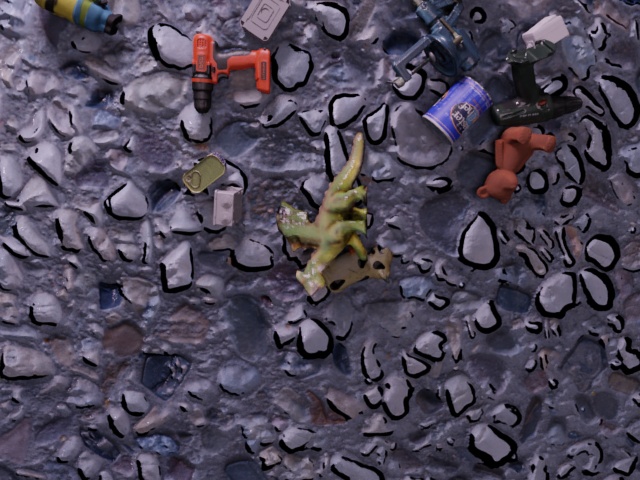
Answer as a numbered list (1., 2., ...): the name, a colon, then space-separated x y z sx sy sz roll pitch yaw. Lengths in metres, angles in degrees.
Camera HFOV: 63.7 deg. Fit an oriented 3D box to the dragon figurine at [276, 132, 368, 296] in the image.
1. dragon figurine: 0.004 -0.065 1.290 0.242 0.121 0.415 -3 76 9
